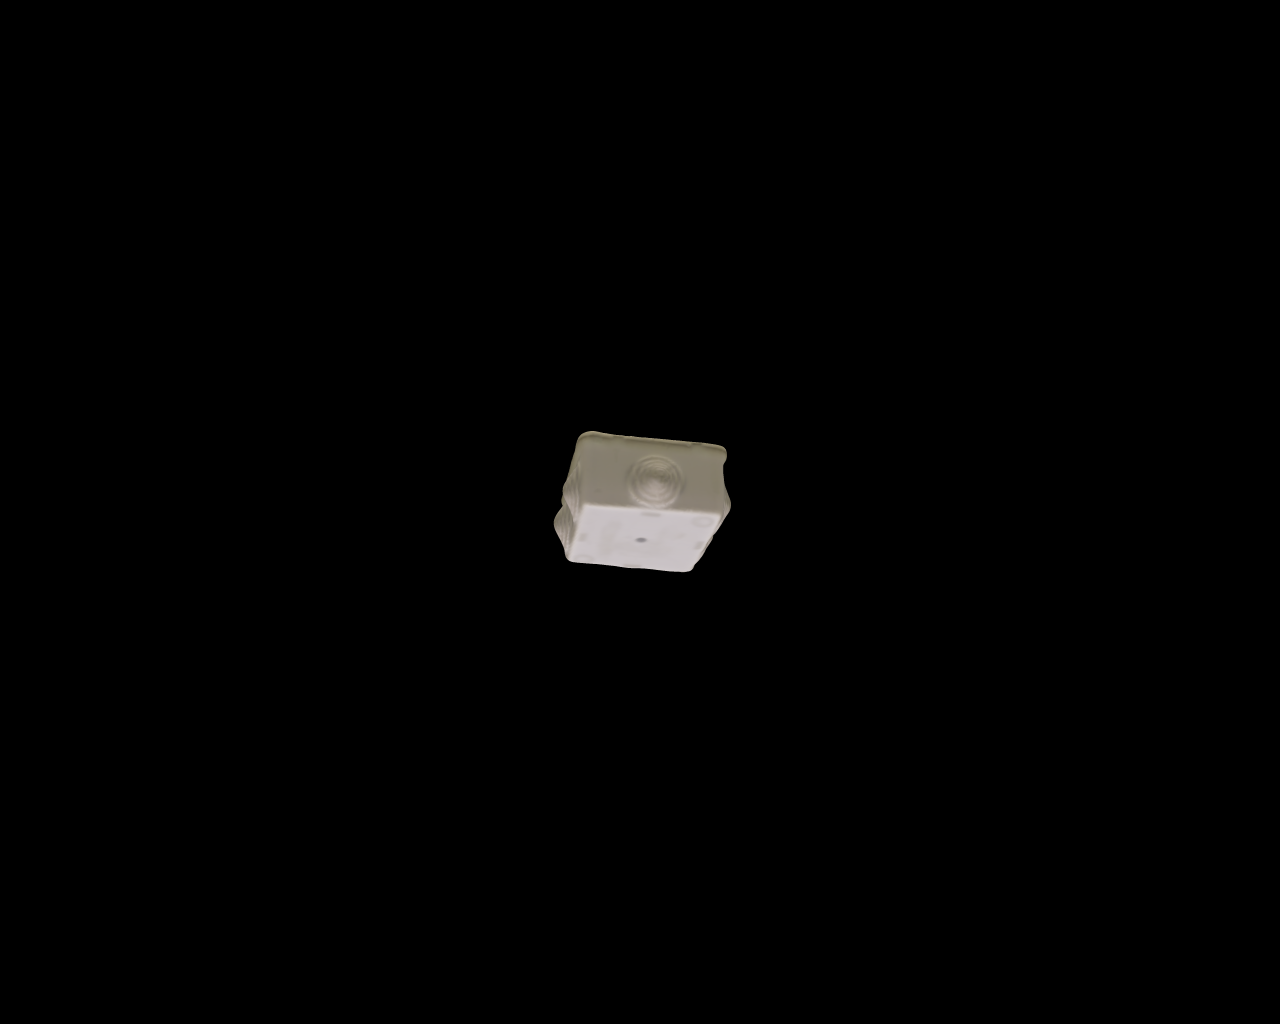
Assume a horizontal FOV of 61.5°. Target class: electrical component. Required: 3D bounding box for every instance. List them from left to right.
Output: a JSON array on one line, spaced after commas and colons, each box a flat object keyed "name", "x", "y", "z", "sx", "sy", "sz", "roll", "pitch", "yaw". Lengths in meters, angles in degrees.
[{"name": "electrical component", "x": 0.001, "y": -0.003, "z": 0.650, "sx": 0.100, "sy": 0.048, "sz": 0.099, "roll": 5, "pitch": -28, "yaw": -10}]
